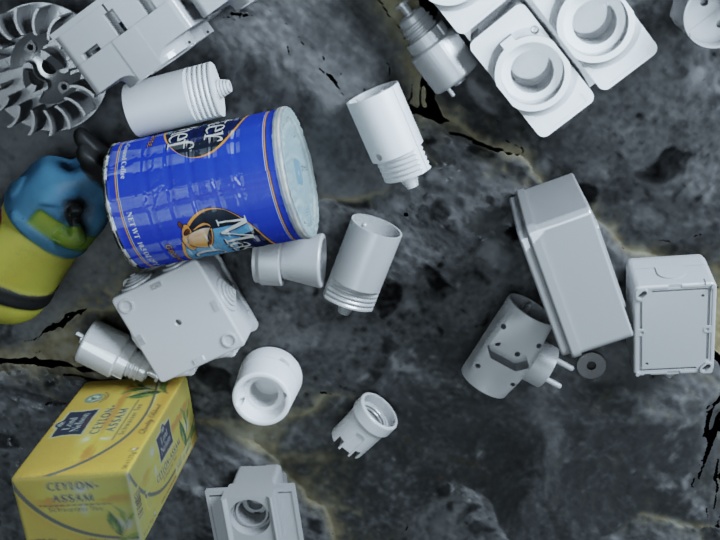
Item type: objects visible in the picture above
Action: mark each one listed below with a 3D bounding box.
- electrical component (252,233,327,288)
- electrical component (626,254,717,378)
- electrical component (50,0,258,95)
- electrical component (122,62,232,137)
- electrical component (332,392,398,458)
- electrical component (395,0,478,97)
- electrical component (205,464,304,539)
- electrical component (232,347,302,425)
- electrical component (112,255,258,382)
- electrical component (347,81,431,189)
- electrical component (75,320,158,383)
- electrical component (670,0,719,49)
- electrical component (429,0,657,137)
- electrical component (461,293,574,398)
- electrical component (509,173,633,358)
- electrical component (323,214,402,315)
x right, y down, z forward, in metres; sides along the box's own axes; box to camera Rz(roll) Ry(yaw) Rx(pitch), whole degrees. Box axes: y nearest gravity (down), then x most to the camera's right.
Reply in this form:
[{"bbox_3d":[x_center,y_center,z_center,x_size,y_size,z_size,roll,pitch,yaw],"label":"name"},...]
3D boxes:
[{"bbox_3d":[-0.057,-0.009,0.875,0.055,0.045,0.045,3,110,6],"label":"electrical component"},{"bbox_3d":[0.245,0.040,0.856,0.062,0.061,0.096,-4,117,7],"label":"electrical component"},{"bbox_3d":[-0.118,-0.203,0.779,0.186,0.105,0.060,-31,104,16],"label":"electrical component"},{"bbox_3d":[-0.139,-0.134,0.839,0.081,0.043,0.043,-12,108,10],"label":"electrical component"},{"bbox_3d":[0.003,0.134,0.924,0.040,0.040,0.046,39,115,-8],"label":"electrical component"},{"bbox_3d":[0.055,-0.169,0.808,0.040,0.040,0.078,-35,102,17],"label":"electrical component"},{"bbox_3d":[-0.086,0.240,0.958,0.079,0.063,0.121,-5,109,8],"label":"electrical component"},{"bbox_3d":[-0.080,0.100,0.915,0.055,0.047,0.055,2,110,5],"label":"electrical component"},{"bbox_3d":[-0.146,0.036,0.898,0.100,0.048,0.099,-25,104,13],"label":"electrical component"},{"bbox_3d":[0.025,-0.101,0.834,0.043,0.043,0.081,-21,107,13],"label":"electrical component"},{"bbox_3d":[-0.207,0.074,0.923,0.078,0.040,0.040,27,110,-4],"label":"electrical component"},{"bbox_3d":[0.244,-0.185,0.760,0.043,0.081,0.043,2,111,6],"label":"electrical component"},{"bbox_3d":[0.116,-0.202,0.779,0.105,0.060,0.186,-38,102,17],"label":"electrical component"},{"bbox_3d":[0.137,0.071,0.884,0.079,0.043,0.077,28,110,-5],"label":"electrical component"},{"bbox_3d":[0.160,-0.006,0.819,0.056,0.108,0.108,-20,107,10],"label":"electrical component"},{"bbox_3d":[0.000,0.000,0.873,0.043,0.043,0.081,21,111,-2],"label":"electrical component"}]
